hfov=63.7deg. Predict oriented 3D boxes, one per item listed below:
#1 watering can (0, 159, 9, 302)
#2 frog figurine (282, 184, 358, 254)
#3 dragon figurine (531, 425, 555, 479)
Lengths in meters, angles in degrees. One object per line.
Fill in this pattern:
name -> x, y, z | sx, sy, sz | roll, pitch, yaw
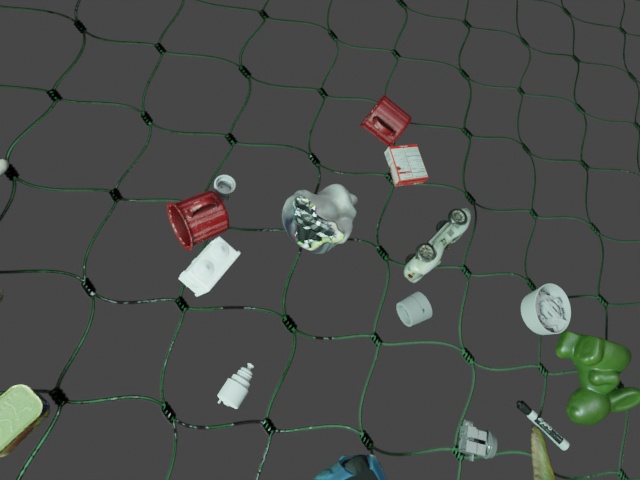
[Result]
watering can -> -0.576, 0.036, 0.783 | 0.353, 0.225, 0.102 | -46, -3, -27
frog figurine -> 0.003, -0.051, 1.010 | 0.137, 0.120, 0.162 | 26, 28, 5
dragon figurine -> 0.360, 0.512, 0.816 | 0.242, 0.420, 0.120 | 12, -43, -33
